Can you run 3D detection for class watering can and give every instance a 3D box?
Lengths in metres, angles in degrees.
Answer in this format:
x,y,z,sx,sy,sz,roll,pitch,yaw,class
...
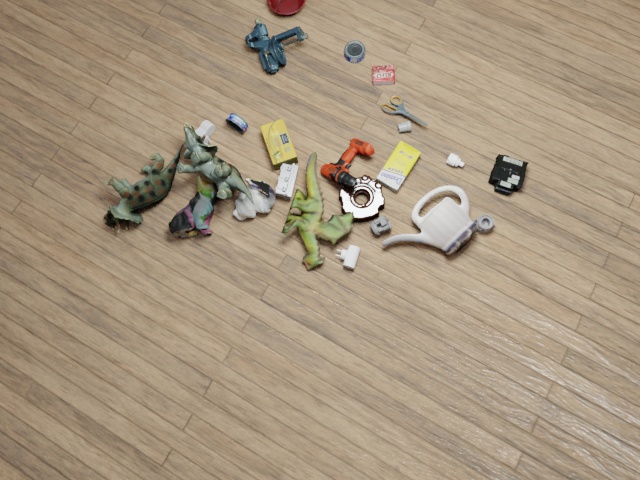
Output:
x,y,z,sx,sy,sz,roll,pitch,yaw,class
0.406,-0.036,1.822,0.348,0.226,0.103,-42,-12,-4,watering can

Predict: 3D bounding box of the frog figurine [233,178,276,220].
x,y,z,sx,sy,sz,roll,pitch,yaw,class
-0.242,-0.137,1.894,0.137,0.157,0.124,30,25,3,frog figurine

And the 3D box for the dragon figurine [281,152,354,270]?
x,y,z,sx,sy,sz,roll,pitch,yaw,class
0.006,-0.093,1.850,0.243,0.412,0.122,21,-4,1,dragon figurine
